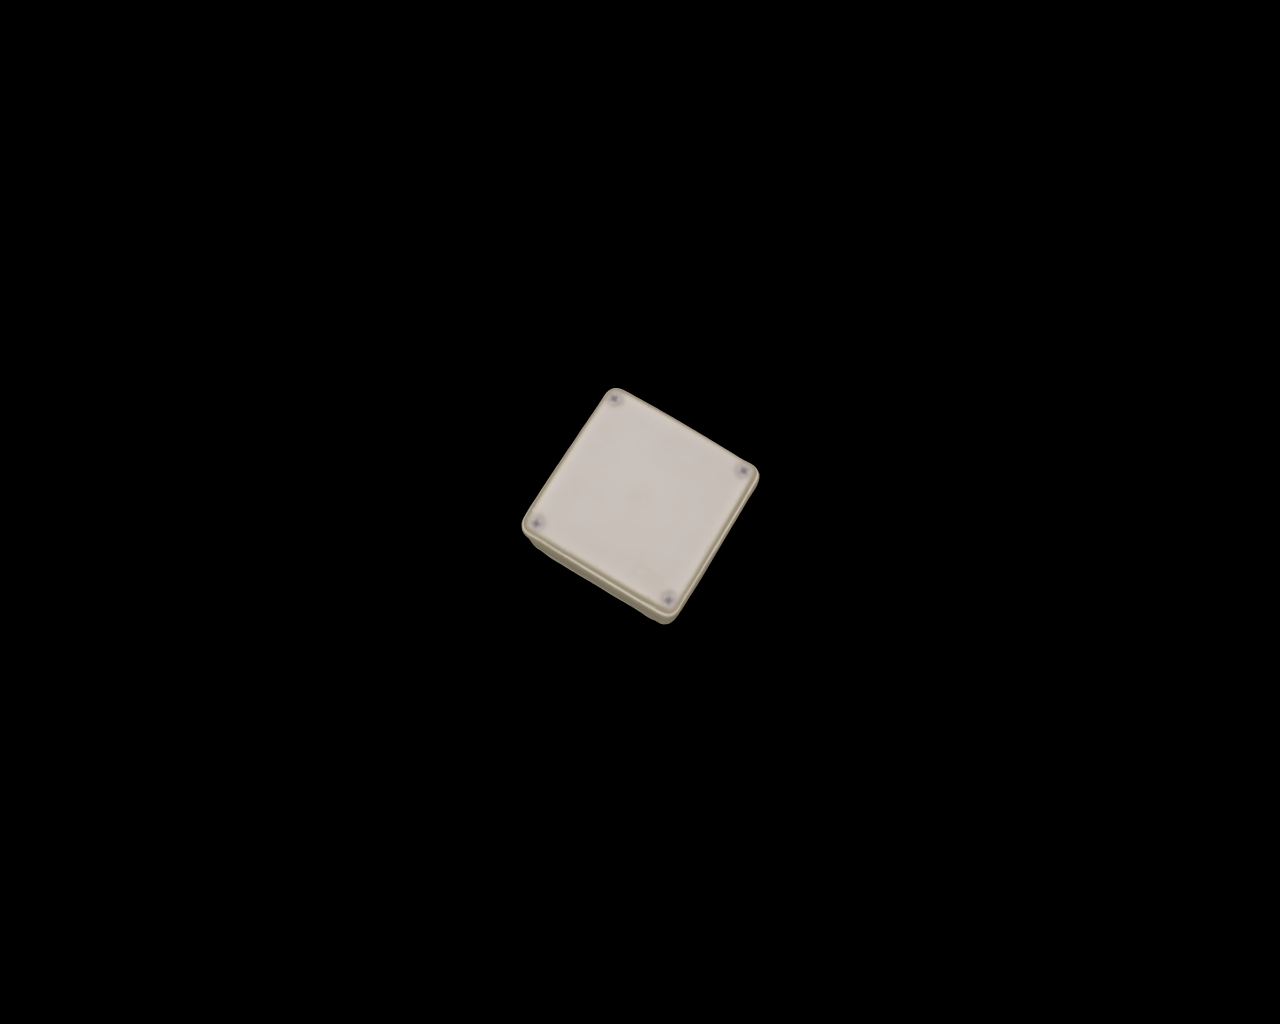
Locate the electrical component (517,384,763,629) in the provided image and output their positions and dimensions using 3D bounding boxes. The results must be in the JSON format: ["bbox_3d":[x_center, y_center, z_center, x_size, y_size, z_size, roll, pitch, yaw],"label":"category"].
[{"bbox_3d":[0.001,-0.003,0.650,0.109,0.109,0.056,31,-11,7],"label":"electrical component"}]
